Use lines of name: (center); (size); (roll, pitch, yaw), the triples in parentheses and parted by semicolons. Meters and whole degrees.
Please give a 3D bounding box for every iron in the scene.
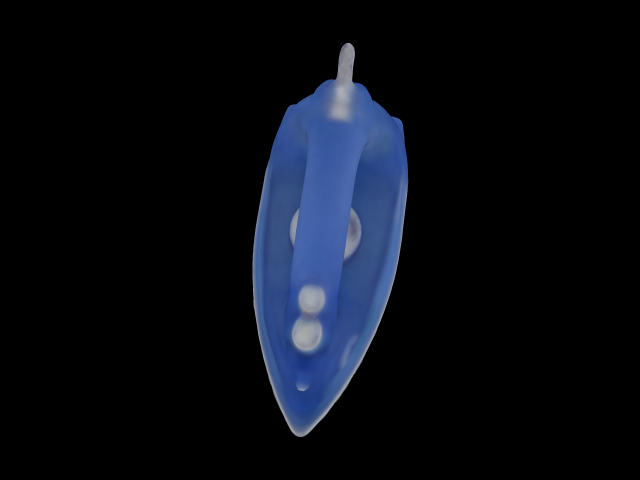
iron: (0.004, 0.001, 0.400); (0.118, 0.141, 0.258); (7, 70, 3)
